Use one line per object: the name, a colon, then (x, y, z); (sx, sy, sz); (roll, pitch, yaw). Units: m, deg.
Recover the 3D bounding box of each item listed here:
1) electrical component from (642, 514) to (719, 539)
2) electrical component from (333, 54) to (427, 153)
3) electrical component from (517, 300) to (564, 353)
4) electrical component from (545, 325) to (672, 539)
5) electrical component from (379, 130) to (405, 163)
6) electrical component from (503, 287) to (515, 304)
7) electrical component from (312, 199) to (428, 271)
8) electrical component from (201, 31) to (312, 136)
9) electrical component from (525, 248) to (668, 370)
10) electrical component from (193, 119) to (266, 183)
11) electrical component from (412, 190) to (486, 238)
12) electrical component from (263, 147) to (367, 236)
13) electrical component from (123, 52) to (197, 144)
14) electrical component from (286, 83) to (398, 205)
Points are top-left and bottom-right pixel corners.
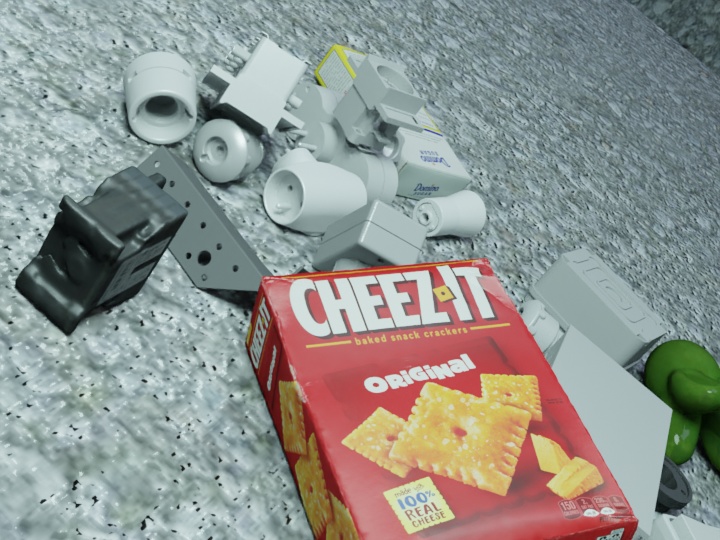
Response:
electrical component: (0.239, 0.215, 0.754); (0.096, 0.061, 0.061); (20, 33, -31)
electrical component: (0.013, -0.136, 0.889); (0.042, 0.063, 0.081); (12, 39, -42)
electrical component: (0.152, 0.059, 0.903); (0.062, 0.048, 0.048); (40, 27, -12)
electrical component: (0.162, 0.128, 0.792); (0.105, 0.060, 0.186); (40, 28, 3)
electrical component: (0.006, -0.117, 0.973); (0.062, 0.043, 0.043); (22, 12, 41)
electrical component: (0.109, 0.024, 0.913); (0.061, 0.035, 0.035); (14, 36, -42)
electrical component: (0.000, 0.000, 0.786); (0.047, 0.083, 0.075); (29, 67, -18)
electrical component: (-0.080, -0.144, 0.851); (0.079, 0.063, 0.121); (32, -1, -13)
electrical component: (0.217, 0.041, 0.993); (0.113, 0.057, 0.078); (49, 29, 18)
electrical component: (-0.095, -0.092, 0.832); (0.048, 0.048, 0.062); (46, 21, 14)
electrical component: (0.079, -0.049, 0.981); (0.065, 0.044, 0.044); (-8, 53, -49)
electrical component: (-0.045, -0.070, 0.858); (0.077, 0.044, 0.079); (-3, 48, -52)
electrical component: (-0.150, -0.128, 0.810); (0.055, 0.055, 0.047); (21, 36, -31)
electrical component: (-0.030, -0.108, 0.924); (0.074, 0.052, 0.138); (6, 42, -46)
